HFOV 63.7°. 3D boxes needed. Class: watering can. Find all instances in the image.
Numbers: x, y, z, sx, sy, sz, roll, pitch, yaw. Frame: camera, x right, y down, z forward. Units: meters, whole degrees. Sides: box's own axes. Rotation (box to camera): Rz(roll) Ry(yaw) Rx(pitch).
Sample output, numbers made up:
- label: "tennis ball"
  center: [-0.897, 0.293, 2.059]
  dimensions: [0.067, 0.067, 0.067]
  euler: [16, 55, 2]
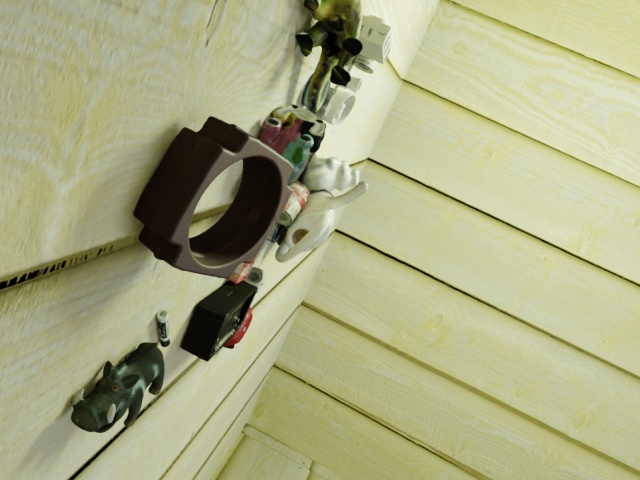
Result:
- label: "watering can"
  center: [0.004, -0.070, 1.396]
  dimensions: [0.343, 0.103, 0.229]
  euler: [-41, -162, 22]

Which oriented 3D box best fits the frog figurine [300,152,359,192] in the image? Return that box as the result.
- label: "frog figurine"
  center: [0.027, -0.179, 1.501]
  dimensions: [0.125, 0.160, 0.135]
  euler: [-50, 164, -59]

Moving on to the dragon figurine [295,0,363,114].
- label: "dragon figurine"
  center: [0.044, -0.434, 0.982]
  dimensions: [0.404, 0.122, 0.247]
  euler: [124, -13, -69]
